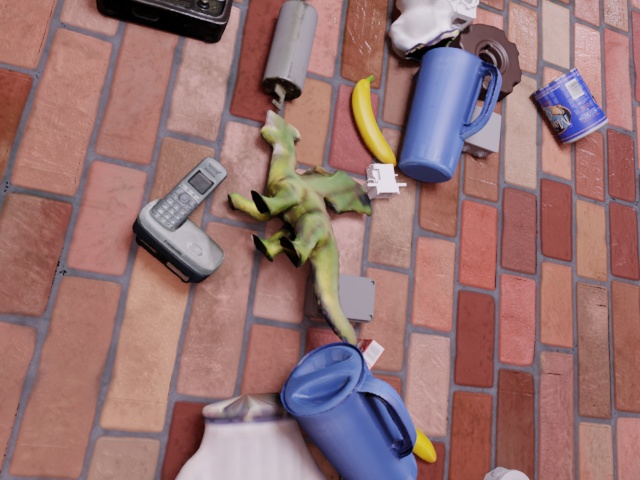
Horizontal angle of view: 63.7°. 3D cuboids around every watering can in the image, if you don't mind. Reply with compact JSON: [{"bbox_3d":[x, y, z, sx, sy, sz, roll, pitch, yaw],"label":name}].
[{"bbox_3d":[-0.064,0.349,0.783,0.347,0.227,0.103,8,-17,-34],"label":"watering can"}]

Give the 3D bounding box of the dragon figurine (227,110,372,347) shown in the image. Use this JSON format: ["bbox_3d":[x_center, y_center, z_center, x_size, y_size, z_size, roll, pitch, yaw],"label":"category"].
[{"bbox_3d":[0.003,-0.044,0.879,0.246,0.412,0.120,-31,-8,-35],"label":"dragon figurine"}]

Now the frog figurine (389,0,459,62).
[{"bbox_3d":[0.201,-0.451,1.051,0.136,0.161,0.122,-25,-13,25],"label":"frog figurine"}]
